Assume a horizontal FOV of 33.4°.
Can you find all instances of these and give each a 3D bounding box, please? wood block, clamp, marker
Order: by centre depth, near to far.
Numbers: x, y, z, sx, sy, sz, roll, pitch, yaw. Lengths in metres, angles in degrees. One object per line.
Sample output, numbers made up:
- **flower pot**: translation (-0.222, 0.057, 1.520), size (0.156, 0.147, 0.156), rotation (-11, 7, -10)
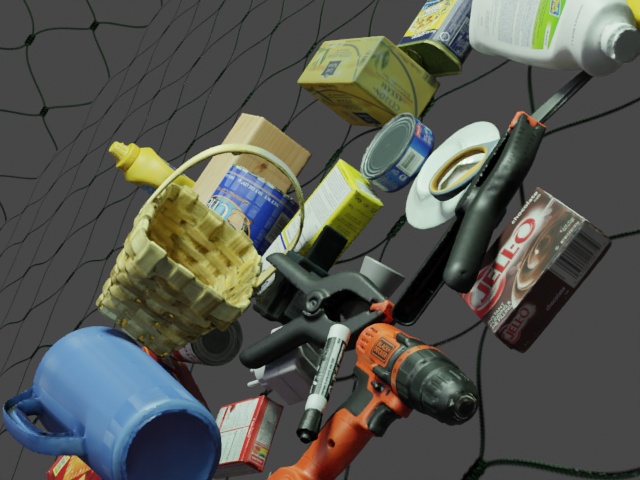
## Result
- **clamp**: translation (0.136, -0.023, 0.897), size (0.210, 0.036, 0.165), rotation (-57, 4, -11)
- **marker**: translation (0.003, 0.123, 0.913), size (0.020, 0.020, 0.121), rotation (-33, 26, 41)
- **clamp**: translation (-0.005, 0.076, 1.008), size (0.172, 0.039, 0.120), rotation (7, 76, 43)
- **wood block**: translation (-0.113, -0.057, 1.423), size (0.206, 0.090, 0.090), rotation (-56, 24, -4)

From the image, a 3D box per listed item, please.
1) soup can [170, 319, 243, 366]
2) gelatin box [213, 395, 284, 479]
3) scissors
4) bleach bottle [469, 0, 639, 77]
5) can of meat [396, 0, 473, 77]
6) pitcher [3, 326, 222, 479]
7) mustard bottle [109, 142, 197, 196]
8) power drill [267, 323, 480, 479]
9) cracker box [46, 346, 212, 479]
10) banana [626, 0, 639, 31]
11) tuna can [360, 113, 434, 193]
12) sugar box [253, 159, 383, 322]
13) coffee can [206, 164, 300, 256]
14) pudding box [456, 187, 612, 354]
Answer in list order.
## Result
- **soup can**: translation (-0.143, 0.115, 1.276), size (0.102, 0.068, 0.068), rotation (-5, 54, 60)
- **gelatin box**: translation (-0.081, 0.203, 1.088), size (0.089, 0.030, 0.073), rotation (-24, 39, 50)
- **scissors**: translation (0.186, -0.083, 0.976), size (0.202, 0.016, 0.096), rotation (-32, 44, 26)
- **bleach bottle**: translation (0.217, -0.196, 0.979), size (0.251, 0.068, 0.102), rotation (-125, 36, -63)
- **can of meat**: translation (0.141, -0.237, 1.221), size (0.084, 0.057, 0.102), rotation (-57, 24, -11)
- **pitcher**: translation (-0.202, 0.179, 1.059), size (0.149, 0.145, 0.243), rotation (-53, 28, -11)
- **mustard bottle**: translation (-0.218, -0.079, 1.524), size (0.058, 0.191, 0.096), rotation (-58, 23, -7)
- **power drill**: translation (0.040, 0.164, 0.875), size (0.187, 0.057, 0.185), rotation (-53, 19, -3)
- **cracker box**: translation (-0.233, 0.244, 1.270), size (0.214, 0.072, 0.164), rotation (-53, 23, 1)
- **banana**: translation (0.284, -0.223, 0.952), size (0.070, 0.037, 0.198), rotation (-45, 25, 27)
- **tuna can**: translation (0.085, -0.094, 1.165), size (0.086, 0.033, 0.086), rotation (-43, 26, 26)
- **sugar box**: translation (-0.008, 0.002, 1.201), size (0.176, 0.048, 0.093), rotation (-53, 23, 14)
- **coffee can**: translation (-0.105, -0.008, 1.325), size (0.140, 0.102, 0.103), rotation (-58, 23, -7)
- **pudding box**: translation (0.166, 0.022, 0.844), size (0.113, 0.039, 0.090), rotation (-51, 22, 7)
